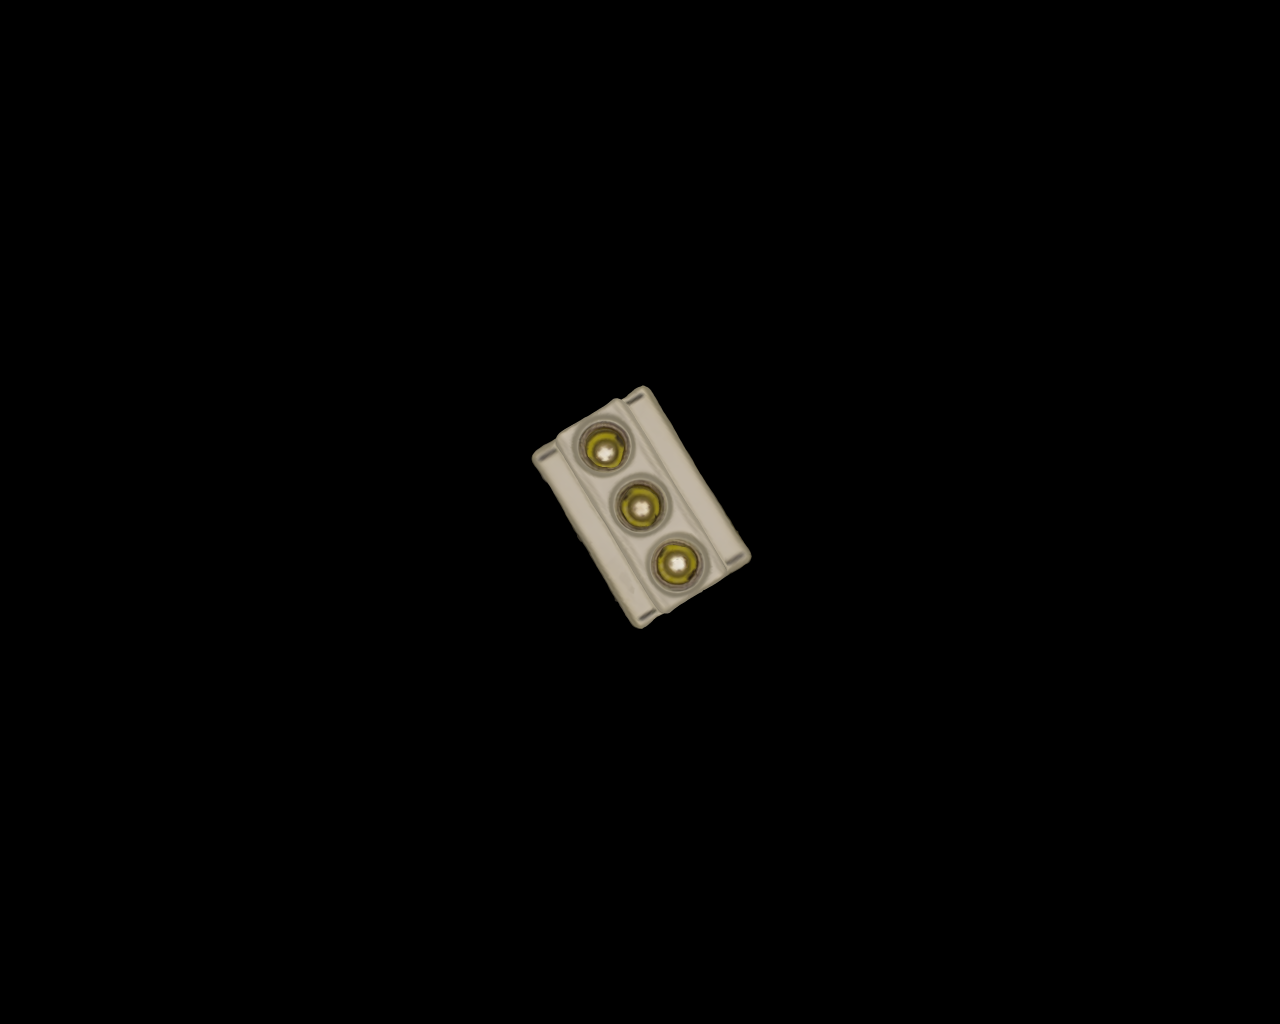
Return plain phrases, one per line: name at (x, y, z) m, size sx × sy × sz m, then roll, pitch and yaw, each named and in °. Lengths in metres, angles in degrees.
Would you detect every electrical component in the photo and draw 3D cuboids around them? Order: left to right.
electrical component at (0.001, -0.003, 0.650) m, size 0.079 × 0.121 × 0.063 m, roll -32°, pitch -4°, yaw -2°
